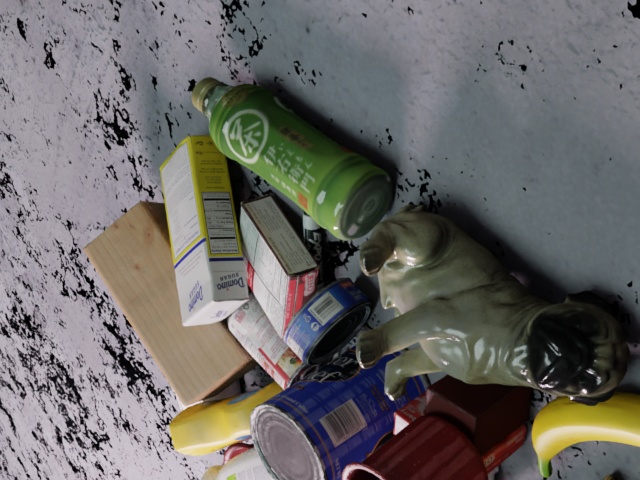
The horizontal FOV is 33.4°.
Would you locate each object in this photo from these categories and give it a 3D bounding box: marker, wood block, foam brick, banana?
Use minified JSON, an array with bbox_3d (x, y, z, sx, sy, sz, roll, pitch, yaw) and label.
[{"bbox_3d":[-0.007,0.001,1.016,0.020,0.020,0.121,30,135,39],"label":"marker"},{"bbox_3d":[-0.154,0.067,1.166,0.090,0.090,0.206,-38,80,14],"label":"wood block"},{"bbox_3d":[0.130,0.135,0.874,0.053,0.078,0.051,31,134,38],"label":"foam brick"},{"bbox_3d":[0.222,0.143,0.800,0.069,0.037,0.198,49,150,-12],"label":"banana"}]

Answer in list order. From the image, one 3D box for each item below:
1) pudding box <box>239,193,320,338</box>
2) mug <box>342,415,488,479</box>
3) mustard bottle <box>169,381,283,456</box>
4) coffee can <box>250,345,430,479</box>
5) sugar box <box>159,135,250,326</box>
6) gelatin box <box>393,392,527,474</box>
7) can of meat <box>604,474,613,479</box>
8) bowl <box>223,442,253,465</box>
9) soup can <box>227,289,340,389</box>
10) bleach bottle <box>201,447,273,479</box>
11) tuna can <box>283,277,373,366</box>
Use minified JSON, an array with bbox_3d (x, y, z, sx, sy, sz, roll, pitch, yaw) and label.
[{"bbox_3d":[-0.042,0.025,1.039,0.114,0.039,0.090,54,149,37],"label":"pudding box"},{"bbox_3d":[0.077,0.200,0.849,0.093,0.081,0.117,38,145,30],"label":"mug"},{"bbox_3d":[-0.069,0.188,1.152,0.192,0.096,0.058,-22,79,39],"label":"mustard bottle"},{"bbox_3d":[0.021,0.164,0.983,0.103,0.140,0.103,32,136,37],"label":"coffee can"},{"bbox_3d":[-0.118,-0.009,1.081,0.093,0.048,0.176,-36,62,57],"label":"sugar box"},{"bbox_3d":[0.119,0.162,0.912,0.089,0.073,0.030,33,136,37],"label":"gelatin box"},{"bbox_3d":[0.228,0.248,0.843,0.084,0.057,0.102,45,144,20],"label":"can of meat"},{"bbox_3d":[-0.042,0.294,1.235,0.162,0.055,0.162,32,136,37],"label":"bowl"},{"bbox_3d":[-0.039,0.100,1.084,0.102,0.068,0.069,45,143,25],"label":"soup can"},{"bbox_3d":[-0.061,0.259,1.137,0.251,0.067,0.102,-22,82,49],"label":"bleach bottle"},{"bbox_3d":[0.008,0.077,0.989,0.034,0.086,0.086,46,143,20],"label":"tuna can"}]
